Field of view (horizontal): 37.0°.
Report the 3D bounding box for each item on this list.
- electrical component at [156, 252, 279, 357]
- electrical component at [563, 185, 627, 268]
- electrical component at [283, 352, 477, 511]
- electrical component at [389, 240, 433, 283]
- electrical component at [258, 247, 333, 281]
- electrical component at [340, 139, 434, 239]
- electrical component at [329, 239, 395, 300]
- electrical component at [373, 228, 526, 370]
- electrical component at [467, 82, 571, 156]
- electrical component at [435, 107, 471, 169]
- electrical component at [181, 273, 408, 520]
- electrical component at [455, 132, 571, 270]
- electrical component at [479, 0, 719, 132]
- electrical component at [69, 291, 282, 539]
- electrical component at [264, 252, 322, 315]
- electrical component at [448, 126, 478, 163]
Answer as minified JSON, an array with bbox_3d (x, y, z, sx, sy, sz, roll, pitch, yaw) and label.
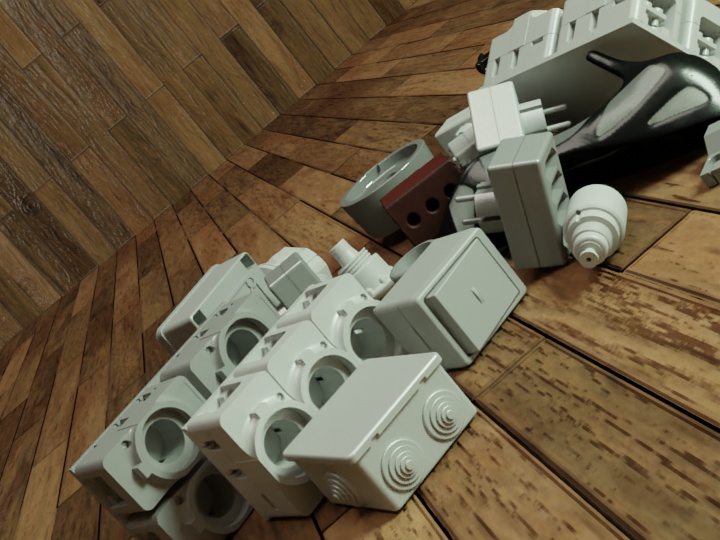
[{"bbox_3d":[-0.112,0.059,0.975,0.056,0.108,0.108,-24,21,38],"label":"electrical component"},{"bbox_3d":[0.154,-0.025,0.707,0.040,0.040,0.078,-31,17,30],"label":"electrical component"},{"bbox_3d":[0.013,0.100,0.661,0.099,0.048,0.100,-47,16,-27],"label":"electrical component"},{"bbox_3d":[0.056,0.012,0.806,0.045,0.055,0.045,-37,14,11],"label":"electrical component"},{"bbox_3d":[-0.065,0.020,1.038,0.080,0.080,0.051,-21,18,51],"label":"electrical component"},{"bbox_3d":[0.040,-0.077,1.101,0.108,0.060,0.108,-37,14,11],"label":"electrical component"},{"bbox_3d":[0.000,0.000,0.959,0.048,0.062,0.048,-44,2,2],"label":"electrical component"},{"bbox_3d":[0.069,0.016,0.747,0.096,0.061,0.061,-48,16,-30],"label":"electrical component"},{"bbox_3d":[0.133,-0.117,0.879,0.077,0.047,0.065,-14,54,12],"label":"electrical component"},{"bbox_3d":[0.119,-0.136,1.112,0.083,0.047,0.075,-25,20,44],"label":"electrical component"},{"bbox_3d":[-0.034,0.085,0.740,0.062,0.089,0.150,-20,24,53],"label":"electrical component"},{"bbox_3d":[0.105,-0.046,0.762,0.076,0.083,0.047,-6,29,26],"label":"electrical component"},{"bbox_3d":[0.201,-0.179,0.890,0.186,0.105,0.060,-15,59,58],"label":"electrical component"},{"bbox_3d":[-0.107,0.115,0.799,0.060,0.105,0.186,-22,22,49],"label":"electrical component"},{"bbox_3d":[-0.056,0.042,0.938,0.076,0.083,0.047,-40,14,-1],"label":"electrical component"},{"bbox_3d":[0.131,-0.120,1.033,0.077,0.047,0.065,-37,14,8],"label":"electrical component"}]
